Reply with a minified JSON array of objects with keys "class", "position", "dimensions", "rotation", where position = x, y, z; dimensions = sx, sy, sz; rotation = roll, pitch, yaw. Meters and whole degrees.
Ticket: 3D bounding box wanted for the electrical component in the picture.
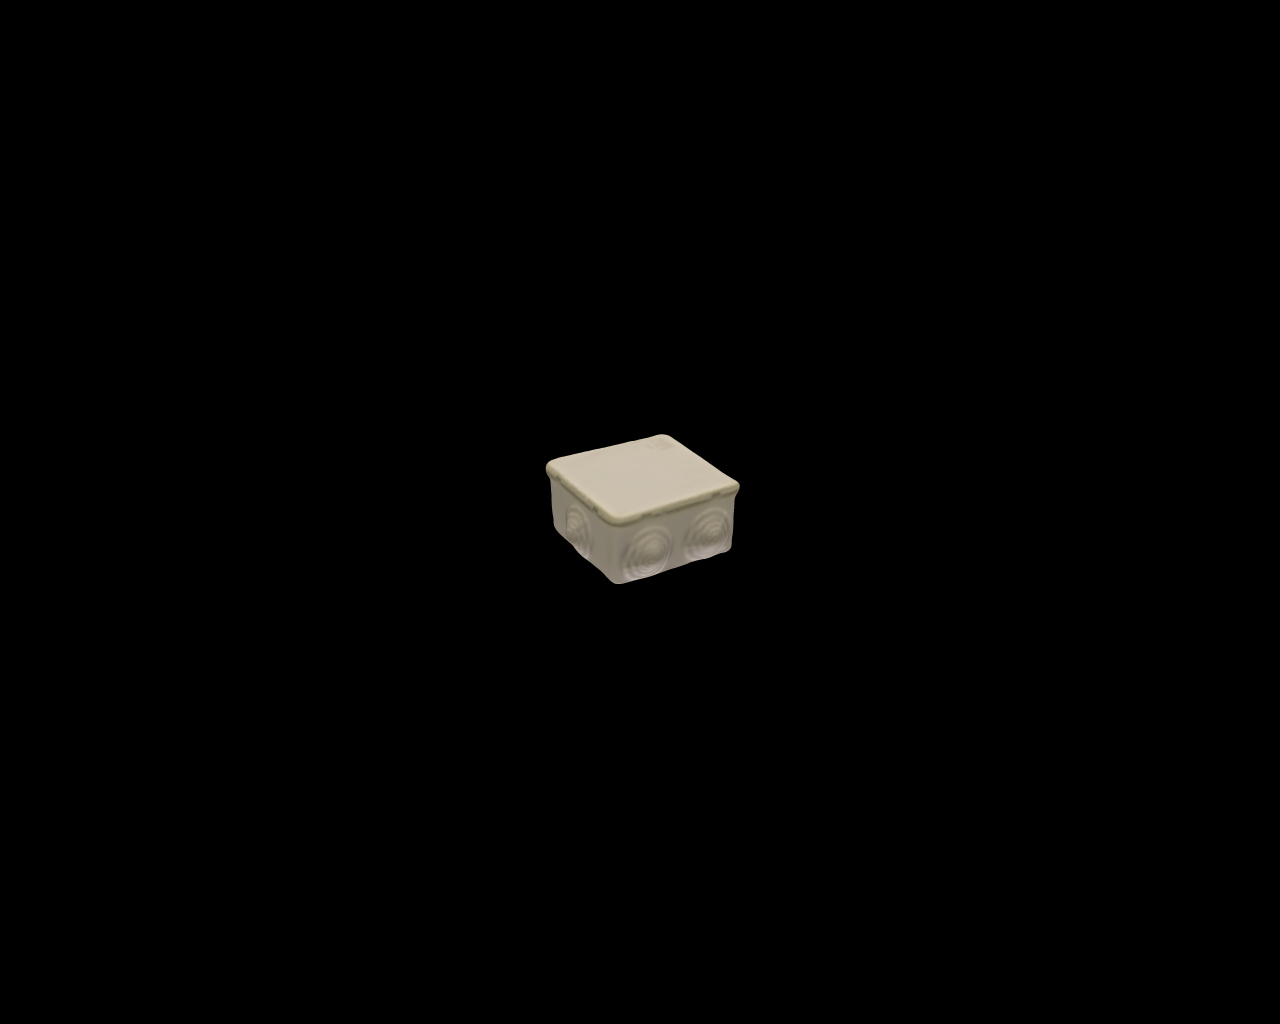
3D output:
[{"class":"electrical component","position":[0.001,-0.003,0.650],"dimensions":[0.100,0.048,0.100],"rotation":[-16,32,-27]}]
